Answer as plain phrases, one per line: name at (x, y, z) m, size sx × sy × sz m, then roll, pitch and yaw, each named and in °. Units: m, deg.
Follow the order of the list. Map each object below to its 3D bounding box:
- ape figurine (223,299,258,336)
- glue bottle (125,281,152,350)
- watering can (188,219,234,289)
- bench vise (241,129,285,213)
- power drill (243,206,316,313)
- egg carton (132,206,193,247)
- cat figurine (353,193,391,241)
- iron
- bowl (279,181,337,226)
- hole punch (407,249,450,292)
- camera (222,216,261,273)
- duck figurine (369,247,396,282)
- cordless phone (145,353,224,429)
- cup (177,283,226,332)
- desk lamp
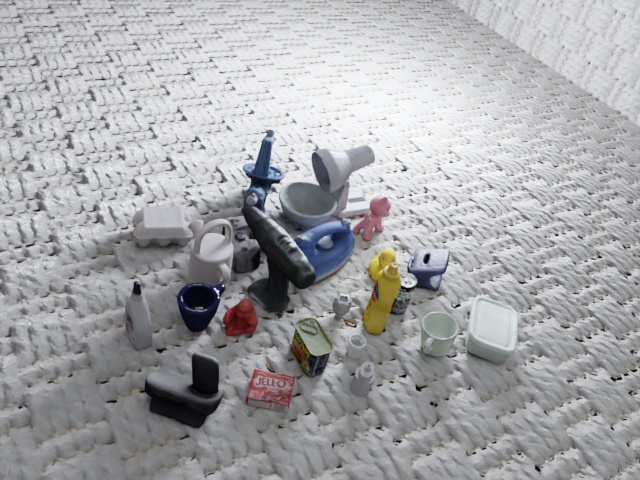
ape figurine at (-0.172, 0.167, 1.276) m, size 0.077 × 0.092 × 0.076 m, roll 25°, pitch 41°, yaw 12°
glue bottle at (-0.375, 0.146, 1.176) m, size 0.037 × 0.173 × 0.078 m, roll -21°, pitch 52°, yaw -34°
watering can at (-0.257, 0.025, 1.333) m, size 0.172 × 0.194 × 0.101 m, roll 31°, pitch 43°, yaw 18°
bench vise at (-0.150, -0.181, 1.579) m, size 0.122 × 0.220 × 0.207 m, roll 3°, pitch 42°, yaw -14°
power drill at (-0.110, 0.058, 1.329) m, size 0.229 × 0.208 × 0.076 m, roll 38°, pitch 46°, yaw 25°
egg carton at (-0.397, -0.034, 1.453) m, size 0.150 × 0.069 × 0.107 m, roll -3°, pitch 43°, yaw -20°
cat figurine at (0.158, -0.078, 1.634) m, size 0.067 × 0.118 × 0.128 m, roll 32°, pitch 43°, yaw 20°
iron at (0.014, 0.005, 1.478) m, size 0.259 × 0.141 × 0.118 m, roll -26°, pitch 55°, yaw -38°
bowl at (-0.039, -0.091, 1.623) m, size 0.167 × 0.075 × 0.167 m, roll 9°, pitch 41°, yaw -7°
hole punch at (0.286, 0.069, 1.527) m, size 0.101 × 0.091 × 0.109 m, roll 19°, pitch 41°, yaw 6°
camera at (-0.172, -0.005, 1.464) m, size 0.137 × 0.101 × 0.143 m, roll -7°, pitch 45°, yaw -24°
duck figurine at (0.174, 0.057, 1.510) m, size 0.077 × 0.086 × 0.104 m, roll 14°, pitch 40°, yaw -1°
cordless phone at (-0.253, 0.257, 1.077) m, size 0.147 × 0.185 × 0.094 m, roll 15°, pitch 40°, yaw 0°
cup at (-0.260, 0.150, 1.266) m, size 0.091 × 0.095 × 0.118 m, roll 36°, pitch 45°, yaw 24°
desk lamp at (0.068, -0.175, 1.643) m, size 0.204 × 0.213 × 0.117 m, roll -12°, pitch 47°, yaw -28°
